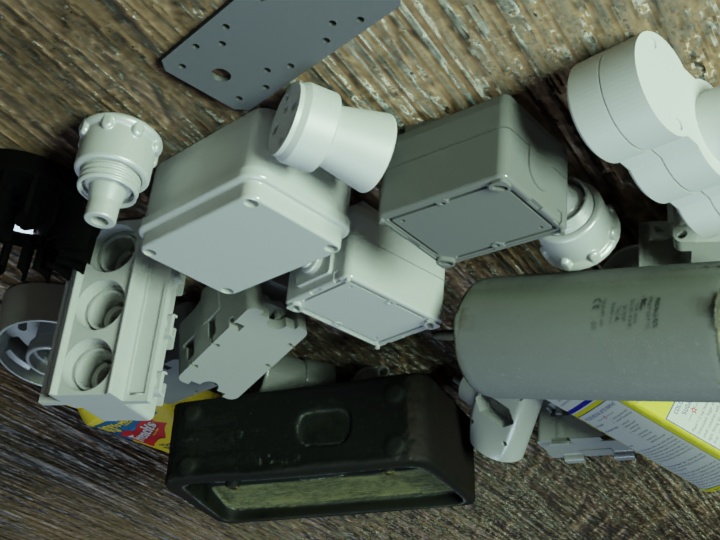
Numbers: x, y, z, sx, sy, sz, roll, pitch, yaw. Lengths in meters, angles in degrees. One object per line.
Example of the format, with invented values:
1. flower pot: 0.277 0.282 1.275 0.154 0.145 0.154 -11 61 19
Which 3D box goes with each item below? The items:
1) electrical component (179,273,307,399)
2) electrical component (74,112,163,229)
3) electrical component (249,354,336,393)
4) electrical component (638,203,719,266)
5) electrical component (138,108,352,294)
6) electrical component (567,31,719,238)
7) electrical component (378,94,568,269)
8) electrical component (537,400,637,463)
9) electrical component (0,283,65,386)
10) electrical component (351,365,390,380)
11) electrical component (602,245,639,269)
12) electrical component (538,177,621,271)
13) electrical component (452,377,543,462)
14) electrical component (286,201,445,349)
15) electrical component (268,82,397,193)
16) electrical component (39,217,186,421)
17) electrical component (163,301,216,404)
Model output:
1. electrical component: -0.084 0.039 0.752 0.050 0.055 0.089 26 127 -32
2. electrical component: -0.139 -0.054 0.604 0.048 0.062 0.048 6 152 3
3. electrical component: -0.053 0.088 0.877 0.065 0.044 0.044 13 152 -21
4. electrical component: 0.202 -0.017 0.618 0.081 0.042 0.063 -2 150 15
5. electrical component: -0.066 -0.036 0.626 0.078 0.057 0.113 29 145 -36
6. electrical component: 0.170 -0.068 0.518 0.138 0.052 0.074 29 145 -36
7. electrical component: 0.056 -0.047 0.574 0.096 0.061 0.062 -17 144 37
8. electrical component: 0.201 0.110 0.836 0.121 0.063 0.079 -9 148 27
9. electrical component: -0.234 0.048 0.842 0.099 0.064 0.099 2 139 2
10. electrical component: 0.010 0.095 0.880 0.035 0.035 0.061 13 150 -11
11. electrical component: 0.200 0.026 0.678 0.079 0.044 0.077 23 168 41
12. electrical component: 0.116 -0.033 0.605 0.048 0.048 0.062 -10 143 29
13. electrical component: 0.103 0.095 0.831 0.043 0.077 0.079 -9 -148 -45
14. electrical component: 0.000 0.000 0.675 0.096 0.061 0.062 27 146 -34
15. electrical component: -0.015 -0.070 0.564 0.055 0.045 0.045 19 150 -21
16. electrical component: -0.157 0.034 0.711 0.079 0.121 0.063 -3 153 19
17. electrical component: -0.139 0.061 0.827 0.050 0.055 0.089 26 146 -33
